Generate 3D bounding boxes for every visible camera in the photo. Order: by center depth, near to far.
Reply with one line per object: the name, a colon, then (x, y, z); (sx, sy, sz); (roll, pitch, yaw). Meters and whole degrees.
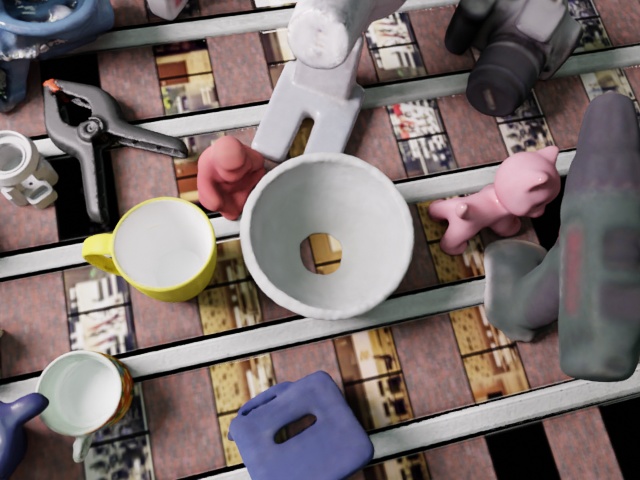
camera: (0.209, -0.221, 0.649); (0.143, 0.101, 0.137); (30, 72, 5)

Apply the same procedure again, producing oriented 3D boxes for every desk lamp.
desk lamp: (0.014, -0.198, 0.562); (0.118, 0.213, 0.203); (19, 71, 1)

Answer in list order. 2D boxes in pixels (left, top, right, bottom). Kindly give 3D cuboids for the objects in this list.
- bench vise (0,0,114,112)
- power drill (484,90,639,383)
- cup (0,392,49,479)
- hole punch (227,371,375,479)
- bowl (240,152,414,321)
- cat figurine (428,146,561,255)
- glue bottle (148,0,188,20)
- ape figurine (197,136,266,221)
bench vise: (-0.300, -0.222, 0.536); (0.121, 0.219, 0.207); (29, 72, 5)
power drill: (0.220, 0.014, 0.518); (0.075, 0.208, 0.229); (5, 72, -4)
cup: (-0.274, 0.165, 0.479); (0.118, 0.095, 0.091); (-30, 77, -14)
hole punch: (-0.021, 0.175, 0.503); (0.109, 0.091, 0.101); (-28, 77, -13)
bowl: (0.005, 0.002, 0.570); (0.167, 0.074, 0.167); (2, 72, -5)
cat figurine: (0.185, -0.045, 0.581); (0.128, 0.117, 0.067); (-20, 75, -11)
glue bottle: (-0.166, -0.318, 0.605); (0.037, 0.173, 0.078); (19, 71, 1)
ape figurine: (-0.091, -0.072, 0.575); (0.078, 0.092, 0.076); (-23, 76, -12)
